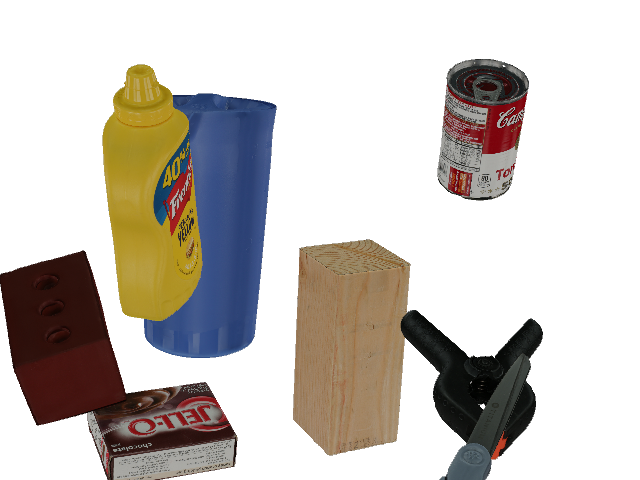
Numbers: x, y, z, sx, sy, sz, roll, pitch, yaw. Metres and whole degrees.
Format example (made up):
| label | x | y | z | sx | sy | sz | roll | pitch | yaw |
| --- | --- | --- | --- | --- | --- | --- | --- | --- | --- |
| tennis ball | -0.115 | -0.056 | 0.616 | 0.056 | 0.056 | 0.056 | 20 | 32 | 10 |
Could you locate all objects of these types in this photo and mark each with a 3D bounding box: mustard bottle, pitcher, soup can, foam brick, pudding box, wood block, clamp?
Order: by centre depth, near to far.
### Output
| label | x | y | z | sx | sy | sz | roll | pitch | yaw |
| --- | --- | --- | --- | --- | --- | --- | --- | --- | --- |
| foam brick | -0.146 | 0.055 | 0.603 | 0.053 | 0.051 | 0.078 | -16 | 43 | -12 |
| mustard bottle | -0.123 | -0.040 | 0.781 | 0.058 | 0.192 | 0.096 | 10 | 39 | 12 |
| clamp | 0.138 | 0.109 | 0.855 | 0.120 | 0.039 | 0.171 | -5 | 33 | -6 |
| soup can | 0.136 | -0.093 | 0.910 | 0.068 | 0.102 | 0.068 | 1 | 40 | -1 |
| pudding box | -0.139 | 0.168 | 0.930 | 0.113 | 0.039 | 0.090 | -7 | 26 | -22 |
| pitcher | -0.107 | -0.020 | 1.027 | 0.149 | 0.243 | 0.145 | -2 | 15 | -19 |
| wood block | 0.031 | 0.113 | 1.152 | 0.090 | 0.206 | 0.091 | -7 | 21 | -26 |

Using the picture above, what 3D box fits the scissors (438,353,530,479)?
| label | x | y | z | sx | sy | sz | roll | pitch | yaw |
| --- | --- | --- | --- | --- | --- | --- | --- | --- | --- |
| scissors | 0.092 | 0.131 | 0.561 | 0.096 | 0.016 | 0.201 | 27 | 44 | 33 |
